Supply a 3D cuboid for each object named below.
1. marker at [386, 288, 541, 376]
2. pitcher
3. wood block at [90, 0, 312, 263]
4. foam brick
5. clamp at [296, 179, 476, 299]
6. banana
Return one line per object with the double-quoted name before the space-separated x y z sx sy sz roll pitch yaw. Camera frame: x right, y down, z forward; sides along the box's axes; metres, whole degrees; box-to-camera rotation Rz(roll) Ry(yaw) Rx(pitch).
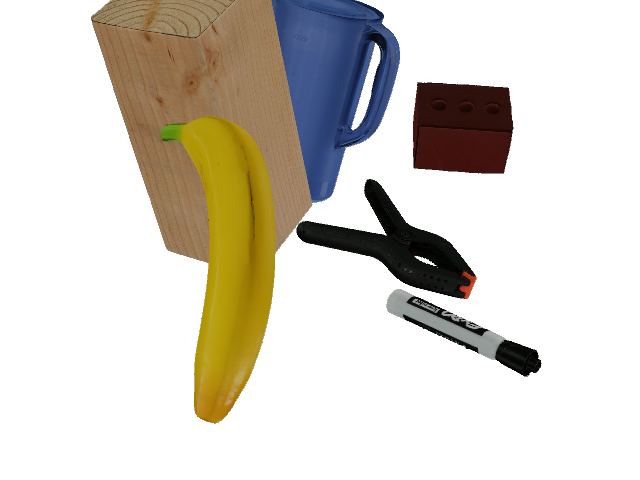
"marker" 0.097 0.063 0.730 0.121 0.020 0.020 24 15 37
"pitcher" -0.005 -0.169 1.277 0.145 0.243 0.149 7 23 -14
"wood block" -0.079 -0.086 0.772 0.090 0.206 0.090 14 47 27
"foam brick" 0.116 -0.092 0.876 0.078 0.053 0.051 3 -41 1
"clamp" 0.085 0.008 1.264 0.210 0.036 0.164 37 41 26
"banana" -0.052 0.001 0.598 0.037 0.198 0.070 14 -38 -34
